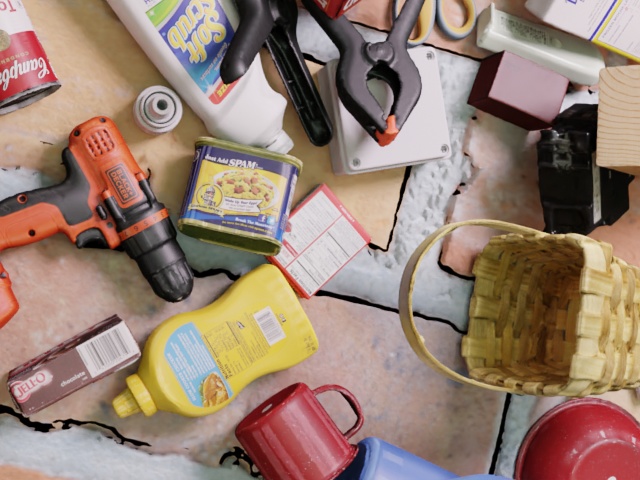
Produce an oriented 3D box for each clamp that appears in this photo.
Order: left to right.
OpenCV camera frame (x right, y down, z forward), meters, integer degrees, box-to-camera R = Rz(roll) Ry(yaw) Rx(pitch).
[{"bbox_3d":[-0.051,-0.198,0.960,0.036,0.164,0.210,-19,72,24],"label":"clamp"},{"bbox_3d":[0.058,-0.170,0.972,0.120,0.039,0.171,-14,75,-10],"label":"clamp"}]

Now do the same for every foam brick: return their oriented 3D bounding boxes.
[{"bbox_3d":[0.197,-0.148,1.060,0.078,0.051,0.053,22,84,-13],"label":"foam brick"}]

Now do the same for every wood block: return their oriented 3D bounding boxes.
[{"bbox_3d":[0.341,-0.106,1.018,0.205,0.090,0.091,4,89,-57],"label":"wood block"}]

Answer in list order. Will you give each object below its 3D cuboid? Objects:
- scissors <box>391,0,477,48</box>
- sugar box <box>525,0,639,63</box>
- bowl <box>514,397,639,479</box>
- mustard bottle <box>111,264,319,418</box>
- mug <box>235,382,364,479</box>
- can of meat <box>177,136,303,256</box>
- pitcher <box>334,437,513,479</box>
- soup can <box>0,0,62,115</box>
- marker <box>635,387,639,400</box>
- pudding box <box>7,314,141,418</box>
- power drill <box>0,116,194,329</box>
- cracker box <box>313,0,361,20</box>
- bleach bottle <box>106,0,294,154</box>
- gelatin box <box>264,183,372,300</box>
[{"bbox_3d":[0.121,-0.286,1.060,0.096,0.016,0.202,12,87,-15],"label":"scissors"},{"bbox_3d":[0.295,-0.234,1.047,0.176,0.048,0.093,17,116,-29],"label":"sugar box"},{"bbox_3d":[0.281,0.243,1.077,0.162,0.055,0.162,0,89,-14],"label":"bowl"},{"bbox_3d":[-0.103,0.107,0.980,0.191,0.058,0.096,-30,100,-13],"label":"mustard bottle"},{"bbox_3d":[-0.015,0.179,0.985,0.117,0.093,0.081,-35,93,-1],"label":"mug"},{"bbox_3d":[-0.074,-0.038,0.973,0.102,0.057,0.084,12,74,-1],"label":"can of meat"},{"bbox_3d":[0.129,0.278,0.999,0.242,0.145,0.149,30,81,-9],"label":"pitcher"},{"bbox_3d":[-0.279,-0.168,0.934,0.068,0.069,0.102,-25,95,-13],"label":"soup can"},{"bbox_3d":[0.322,0.107,1.106,0.020,0.020,0.121,-19,94,-13],"label":"marker"},{"bbox_3d":[-0.217,0.108,0.936,0.113,0.090,0.039,-27,97,-13],"label":"pudding box"},{"bbox_3d":[-0.225,0.006,0.953,0.187,0.057,0.184,-29,93,-15],"label":"power drill"},{"bbox_3d":[0.002,-0.328,0.967,0.164,0.072,0.214,-40,83,-22],"label":"cracker box"},{"bbox_3d":[-0.104,-0.183,0.981,0.102,0.068,0.251,-40,101,-11],"label":"bleach bottle"},{"bbox_3d":[-0.007,0.001,1.020,0.089,0.030,0.073,-43,100,-9],"label":"gelatin box"}]
